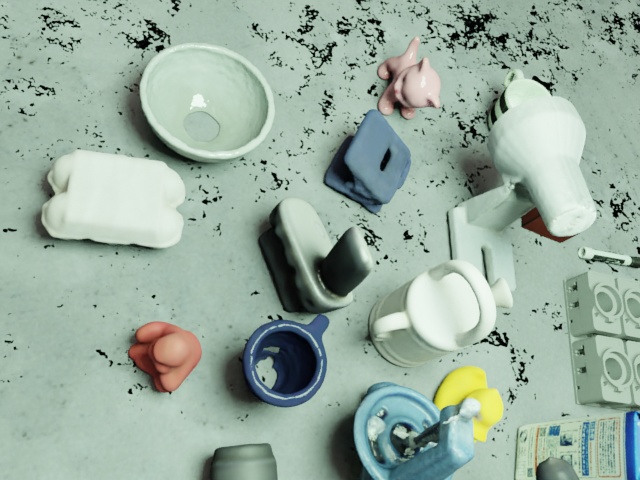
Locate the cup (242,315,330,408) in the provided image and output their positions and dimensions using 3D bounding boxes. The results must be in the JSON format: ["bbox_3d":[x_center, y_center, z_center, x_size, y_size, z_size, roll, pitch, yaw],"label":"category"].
[{"bbox_3d":[-0.041,0.134,0.641,0.092,0.094,0.118,44,61,0],"label":"cup"}]

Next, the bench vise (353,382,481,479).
[{"bbox_3d":[0.100,0.240,0.580,0.122,0.219,0.207,2,68,-20],"label":"bench vise"}]

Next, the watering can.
[{"bbox_3d":[0.146,0.081,0.677,0.173,0.193,0.101,-34,84,-29],"label":"watering can"}]

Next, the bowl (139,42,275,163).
[{"bbox_3d":[-0.146,-0.163,0.732,0.168,0.074,0.167,8,67,-18],"label":"bowl"}]

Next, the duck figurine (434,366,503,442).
[{"bbox_3d":[0.192,0.204,0.707,0.077,0.086,0.104,26,62,-9],"label":"duck figurine"}]

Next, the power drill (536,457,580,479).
[{"bbox_3d":[0.226,0.343,0.594,0.076,0.208,0.229,-15,75,-25],"label":"power drill"}]

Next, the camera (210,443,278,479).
[{"bbox_3d":[-0.056,0.276,0.574,0.143,0.100,0.137,2,68,-20],"label":"camera"}]

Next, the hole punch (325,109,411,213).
[{"bbox_3d":[0.077,-0.109,0.786,0.101,0.091,0.109,30,62,-7],"label":"hole punch"}]

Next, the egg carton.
[{"bbox_3d":[-0.231,-0.044,0.654,0.150,0.069,0.107,6,67,-19],"label":"egg carton"}]

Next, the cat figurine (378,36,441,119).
[{"bbox_3d":[0.138,-0.239,0.848,0.067,0.117,0.128,7,67,-18],"label":"cat figurine"}]

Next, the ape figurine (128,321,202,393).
[{"bbox_3d":[-0.159,0.119,0.602,0.076,0.092,0.078,-2,70,-21],"label":"ape figurine"}]

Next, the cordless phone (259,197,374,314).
[{"bbox_3d":[0.006,0.002,0.660,0.094,0.184,0.147,-21,78,-26],"label":"cordless phone"}]

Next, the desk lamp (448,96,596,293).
[{"bbox_3d":[0.272,-0.056,0.770,0.118,0.213,0.203,8,67,-18],"label":"desk lamp"}]
